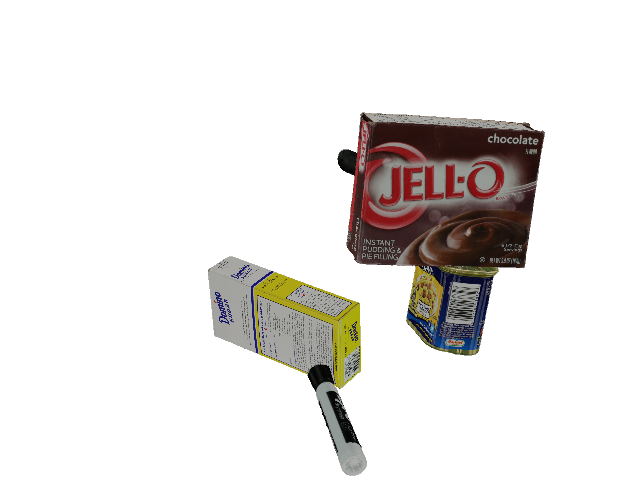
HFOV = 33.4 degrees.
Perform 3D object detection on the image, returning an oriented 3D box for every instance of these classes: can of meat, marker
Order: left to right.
[{"bbox_3d":[0.011,0.132,0.811,0.020,0.020,0.121,0,28,-14],"label":"marker"},{"bbox_3d":[0.122,0.052,1.013,0.057,0.084,0.102,5,15,-15],"label":"can of meat"}]

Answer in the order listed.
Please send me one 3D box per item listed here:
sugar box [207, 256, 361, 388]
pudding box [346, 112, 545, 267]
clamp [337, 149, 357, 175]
[{"bbox_3d":[-0.039,0.086,1.152,0.176,0.093,0.048,21,38,32],"label":"sugar box"},{"bbox_3d":[0.077,-0.031,0.669,0.113,0.090,0.039,1,19,-12],"label":"pudding box"},{"bbox_3d":[0.128,-0.055,1.217,0.164,0.210,0.036,-15,-37,-27],"label":"clamp"}]
